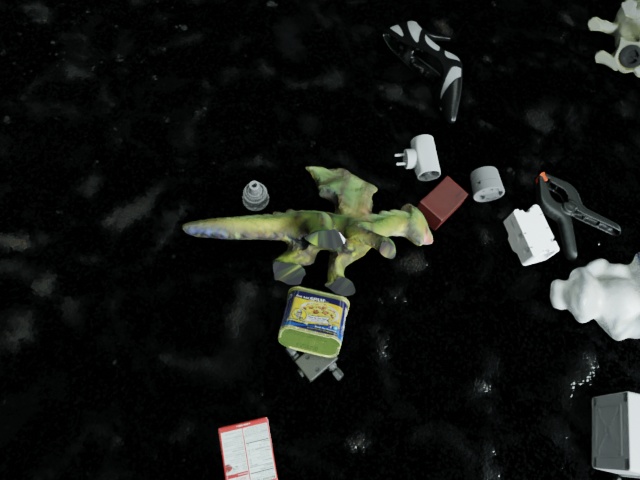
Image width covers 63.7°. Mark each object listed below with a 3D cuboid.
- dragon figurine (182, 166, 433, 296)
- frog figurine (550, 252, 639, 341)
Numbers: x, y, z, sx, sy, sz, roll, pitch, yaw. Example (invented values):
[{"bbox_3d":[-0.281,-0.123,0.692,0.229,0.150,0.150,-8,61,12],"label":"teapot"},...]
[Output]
[{"bbox_3d":[0.003,-0.044,0.871,0.410,0.119,0.249,15,38,-4],"label":"dragon figurine"},{"bbox_3d":[0.476,0.101,0.860,0.158,0.122,0.139,-19,75,27],"label":"frog figurine"}]
